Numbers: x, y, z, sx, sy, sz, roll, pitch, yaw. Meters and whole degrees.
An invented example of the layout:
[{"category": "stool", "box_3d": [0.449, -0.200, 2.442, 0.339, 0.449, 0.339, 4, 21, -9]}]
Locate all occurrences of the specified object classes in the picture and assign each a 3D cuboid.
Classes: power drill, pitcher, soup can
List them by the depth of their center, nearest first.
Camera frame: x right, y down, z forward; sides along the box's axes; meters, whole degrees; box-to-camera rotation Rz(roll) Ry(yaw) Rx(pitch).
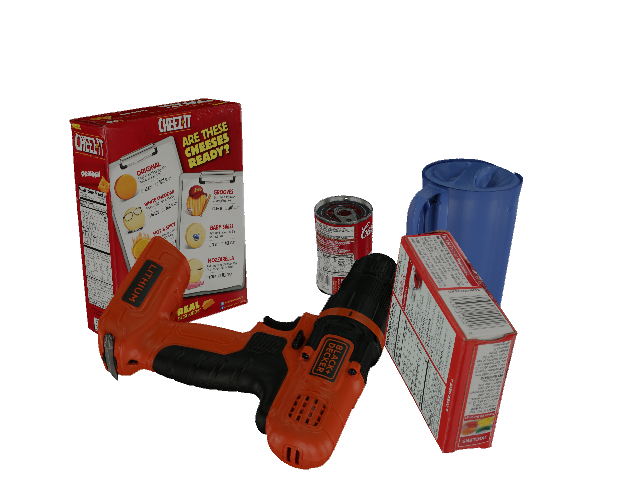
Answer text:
[{"category": "power drill", "box_3d": [-0.048, 0.058, 0.760, 0.188, 0.057, 0.184, 16, 47, 14]}, {"category": "soup can", "box_3d": [0.027, 0.008, 1.252, 0.068, 0.102, 0.068, -1, 28, 0]}, {"category": "pitcher", "box_3d": [0.188, 0.020, 1.451, 0.149, 0.243, 0.145, 4, 22, 4]}]

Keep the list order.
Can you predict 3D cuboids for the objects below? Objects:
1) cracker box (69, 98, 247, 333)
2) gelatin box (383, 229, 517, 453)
[{"category": "cracker box", "box_3d": [-0.156, -0.024, 1.057, 0.163, 0.214, 0.072, -16, 22, -42]}, {"category": "gelatin box", "box_3d": [0.063, 0.049, 0.534, 0.030, 0.073, 0.089, -5, 35, -16]}]
